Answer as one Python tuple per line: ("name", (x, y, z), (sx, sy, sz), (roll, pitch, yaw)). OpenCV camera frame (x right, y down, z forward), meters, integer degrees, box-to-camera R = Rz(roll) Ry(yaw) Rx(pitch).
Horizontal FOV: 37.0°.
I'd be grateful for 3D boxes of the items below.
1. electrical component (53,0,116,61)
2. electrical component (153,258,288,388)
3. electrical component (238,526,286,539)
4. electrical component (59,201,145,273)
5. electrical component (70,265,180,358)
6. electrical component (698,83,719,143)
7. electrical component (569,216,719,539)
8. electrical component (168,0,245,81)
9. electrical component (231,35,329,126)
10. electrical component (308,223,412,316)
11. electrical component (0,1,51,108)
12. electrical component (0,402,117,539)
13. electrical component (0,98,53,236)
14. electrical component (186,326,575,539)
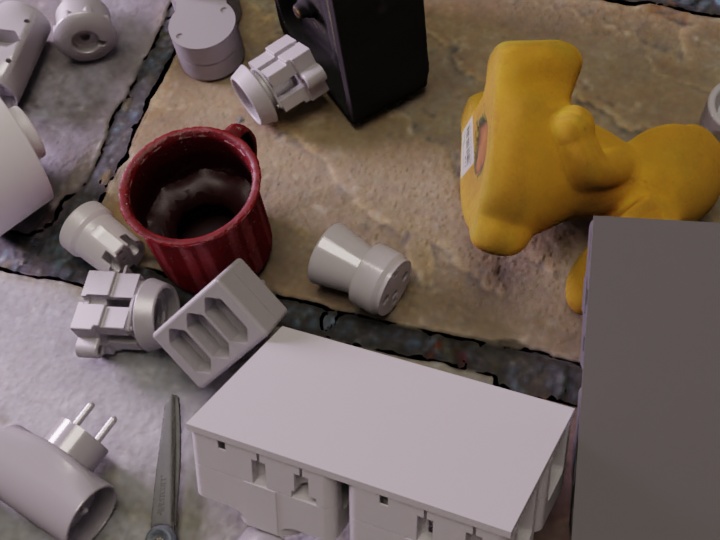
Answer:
("electrical component", (-0.220, -0.200, 0.853), (0.048, 0.048, 0.062), (-15, 53, -2))
("electrical component", (-0.082, 0.027, 0.694), (0.066, 0.076, 0.047), (-39, 96, 27))
("electrical component", (-0.055, 0.178, 0.607), (0.055, 0.055, 0.047), (23, 62, 19))
("electrical component", (-0.178, -0.019, 0.745), (0.046, 0.040, 0.040), (36, 70, 17))
("electrical component", (-0.152, 0.029, 0.710), (0.055, 0.048, 0.066), (2, 60, 16))
("electrical component", (0.259, -0.098, 0.734), (0.055, 0.047, 0.055), (-3, 60, 5))
("electrical component", (0.175, 0.066, 0.596), (0.105, 0.060, 0.186), (4, 92, 9))
("electrical component", (-0.124, -0.223, 0.837), (0.052, 0.073, 0.138), (-8, 59, 2))
("electrical component", (-0.061, -0.139, 0.794), (0.055, 0.048, 0.066), (-34, 36, -9))
("electrical component", (0.000, 0.000, 0.709), (0.055, 0.045, 0.045), (27, 66, 20))
("electrical component", (-0.293, -0.169, 0.843), (0.079, 0.043, 0.077), (7, 61, 10))
("electrical component", (-0.182, 0.118, 0.662), (0.077, 0.043, 0.079), (27, 67, 20))
("electrical component", (-0.258, -0.084, 0.755), (0.060, 0.108, 0.108), (-33, 61, -19))
("electrical component", (0.012, 0.105, 0.604), (0.186, 0.060, 0.105), (14, 34, 22))
